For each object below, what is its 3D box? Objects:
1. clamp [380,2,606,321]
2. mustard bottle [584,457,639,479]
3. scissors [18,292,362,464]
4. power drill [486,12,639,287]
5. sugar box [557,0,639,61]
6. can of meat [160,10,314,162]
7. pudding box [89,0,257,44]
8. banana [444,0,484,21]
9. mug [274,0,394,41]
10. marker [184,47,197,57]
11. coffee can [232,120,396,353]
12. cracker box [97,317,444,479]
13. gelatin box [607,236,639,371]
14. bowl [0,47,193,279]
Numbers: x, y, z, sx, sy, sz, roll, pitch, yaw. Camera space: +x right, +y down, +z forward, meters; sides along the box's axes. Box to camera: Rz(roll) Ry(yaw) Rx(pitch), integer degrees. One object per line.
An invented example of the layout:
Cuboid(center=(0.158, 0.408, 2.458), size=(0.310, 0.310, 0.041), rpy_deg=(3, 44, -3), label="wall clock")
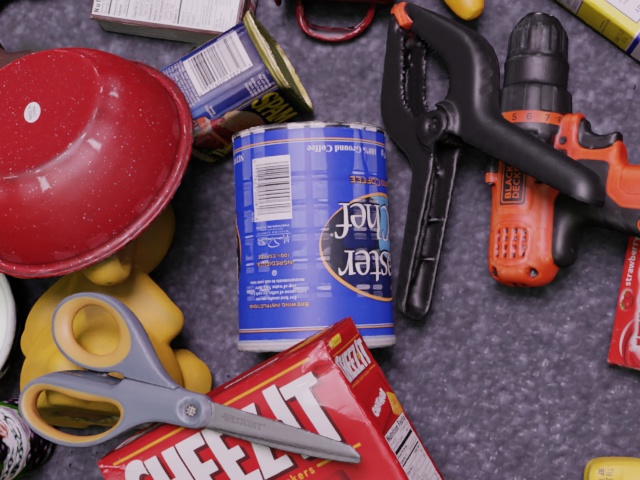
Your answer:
Cuboid(center=(0.080, -0.062, 0.695), size=(0.165, 0.036, 0.210), rpy_deg=(-43, 53, 34), label="clamp")
Cuboid(center=(0.265, 0.184, 0.666), size=(0.192, 0.058, 0.096), rpy_deg=(-2, 83, 8), label="mustard bottle")
Cuboid(center=(-0.075, 0.074, 0.585), size=(0.202, 0.016, 0.096), rpy_deg=(-4, 82, 18), label="scissors")
Cuboid(center=(0.194, -0.060, 0.662), size=(0.188, 0.057, 0.184), rpy_deg=(0, 82, 37), label="power drill")
Cuboid(center=(0.214, -0.177, 0.706), size=(0.176, 0.048, 0.093), rpy_deg=(40, 90, 6), label="sugar box")
Cuboid(center=(-0.060, -0.098, 0.710), size=(0.084, 0.102, 0.057), rpy_deg=(-29, 79, 7), label="can of meat")
Cuboid(center=(-0.099, -0.188, 0.754), size=(0.113, 0.039, 0.090), rpy_deg=(10, 88, 10), label="pudding box")
Cuboid(center=(0.092, -0.247, 0.721), size=(0.070, 0.037, 0.198), rpy_deg=(11, 93, 52), label="banana")
Cuboid(center=(0.013, -0.191, 0.720), size=(0.081, 0.093, 0.117), rpy_deg=(4, 117, 3), label="mug")
Cuboid(center=(-0.124, -0.095, 0.760), size=(0.121, 0.020, 0.020), rpy_deg=(-40, 82, 4), label="marker")
Cuboid(center=(-0.005, 0.001, 0.694), size=(0.103, 0.102, 0.140), rpy_deg=(-3, 86, 8), label="coffee can")
Cuboid(center=(-0.005, 0.178, 0.616), size=(0.164, 0.072, 0.214), rpy_deg=(-30, 89, 16), label="cracker box")
Cuboid(center=(0.226, 0.043, 0.676), size=(0.073, 0.030, 0.089), rpy_deg=(8, 86, 49), label="gelatin box")
Cuboid(center=(-0.159, -0.060, 0.631), size=(0.162, 0.055, 0.162), rpy_deg=(-9, 57, 14), label="bowl")
